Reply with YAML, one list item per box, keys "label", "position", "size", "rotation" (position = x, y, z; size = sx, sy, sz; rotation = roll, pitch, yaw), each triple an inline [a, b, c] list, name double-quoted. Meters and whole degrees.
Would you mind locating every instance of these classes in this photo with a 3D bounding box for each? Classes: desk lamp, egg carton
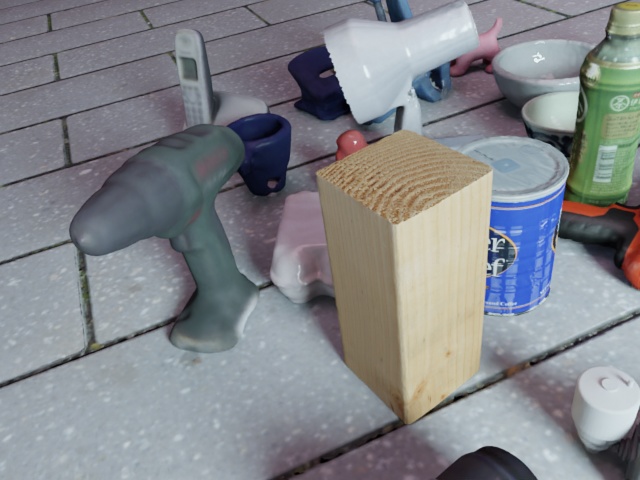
- label: "desk lamp"
  position: [0.115, -0.179, 0.711]
  size: [0.203, 0.214, 0.118]
  rotation: [-7, 37, 4]
- label: "egg carton"
  position: [0.006, 0.002, 0.618]
  size: [0.107, 0.069, 0.150]
  rotation: [-4, 38, 7]

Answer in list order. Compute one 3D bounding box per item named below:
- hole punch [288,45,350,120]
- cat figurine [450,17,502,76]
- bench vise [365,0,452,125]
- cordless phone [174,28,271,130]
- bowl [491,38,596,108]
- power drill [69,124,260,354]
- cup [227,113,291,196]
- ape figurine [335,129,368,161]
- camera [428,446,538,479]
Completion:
- label: "hole punch"
  position: [0.016, -0.261, 0.940]
  size: [0.109, 0.091, 0.100]
  rotation: [-31, 42, -26]
- label: "cat figurine"
  position: [0.251, -0.349, 0.982]
  size: [0.127, 0.118, 0.067]
  rotation: [-5, 37, 5]
- label: "bench vise"
  position: [0.120, -0.307, 0.872]
  size: [0.121, 0.220, 0.208]
  rotation: [20, 46, 33]
- label: "cordless phone"
  position: [-0.146, -0.205, 0.824]
  size: [0.147, 0.185, 0.094]
  rotation: [14, 43, 28]
- label: "bowl"
  position: [0.339, -0.235, 0.851]
  size: [0.167, 0.075, 0.167]
  rotation: [-6, 37, 5]
- label: "power drill"
  position: [-0.122, 0.002, 0.530]
  size: [0.075, 0.209, 0.230]
  rotation: [2, 39, 15]
- label: "cup"
  position: [-0.078, -0.099, 0.746]
  size: [0.091, 0.095, 0.118]
  rotation: [-2, 38, 10]
- label: "ape figurine"
  position: [0.043, -0.097, 0.721]
  size: [0.075, 0.092, 0.078]
  rotation: [20, 46, 33]
- label: "camera"
  position: [0.085, 0.190, 0.332]
  size: [0.137, 0.101, 0.142]
  rotation: [-30, 42, -25]
